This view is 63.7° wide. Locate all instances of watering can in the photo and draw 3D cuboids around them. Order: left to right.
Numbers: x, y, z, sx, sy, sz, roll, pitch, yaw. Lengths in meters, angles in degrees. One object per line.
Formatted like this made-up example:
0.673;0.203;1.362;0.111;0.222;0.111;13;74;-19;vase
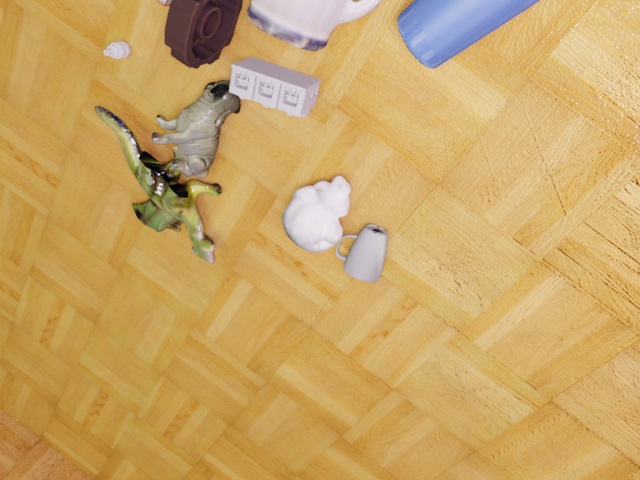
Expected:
-0.060;-0.450;0.853;0.346;0.106;0.220;18;125;-18;watering can

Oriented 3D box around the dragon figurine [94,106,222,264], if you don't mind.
-0.382;-0.104;1.193;0.410;0.124;0.238;42;131;-1;dragon figurine

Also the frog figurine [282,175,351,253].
0.003;-0.053;1.057;0.157;0.124;0.138;-35;81;43;frog figurine
